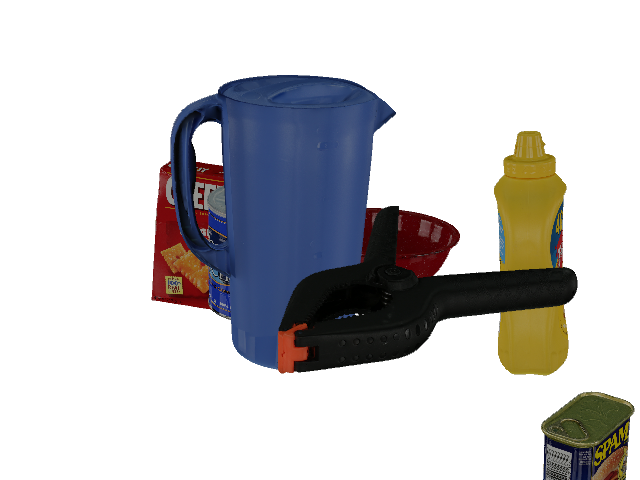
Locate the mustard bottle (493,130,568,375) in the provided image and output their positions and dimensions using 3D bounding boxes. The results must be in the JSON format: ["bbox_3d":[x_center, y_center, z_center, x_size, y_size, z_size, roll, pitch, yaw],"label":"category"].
[{"bbox_3d":[0.172,0.006,0.872,0.058,0.192,0.096,0,16,16],"label":"mustard bottle"}]

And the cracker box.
[{"bbox_3d":[-0.164,-0.003,1.615,0.164,0.214,0.072,9,18,8],"label":"cracker box"}]

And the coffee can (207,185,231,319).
[{"bbox_3d":[-0.085,0.013,1.289,0.103,0.140,0.103,2,26,-1],"label":"coffee can"}]

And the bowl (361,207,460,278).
[{"bbox_3d":[0.060,0.014,1.086,0.162,0.055,0.162,1,18,-1],"label":"bowl"}]

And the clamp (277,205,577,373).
[{"bbox_3d":[0.042,0.031,0.701,0.209,0.036,0.165,-20,31,-36],"label":"clamp"}]

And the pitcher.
[{"bbox_3d":[-0.032,-0.016,0.915,0.149,0.243,0.144,13,22,29],"label":"pitcher"}]

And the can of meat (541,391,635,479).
[{"bbox_3d":[0.251,0.203,1.006,0.058,0.084,0.101,14,25,38],"label":"can of meat"}]
